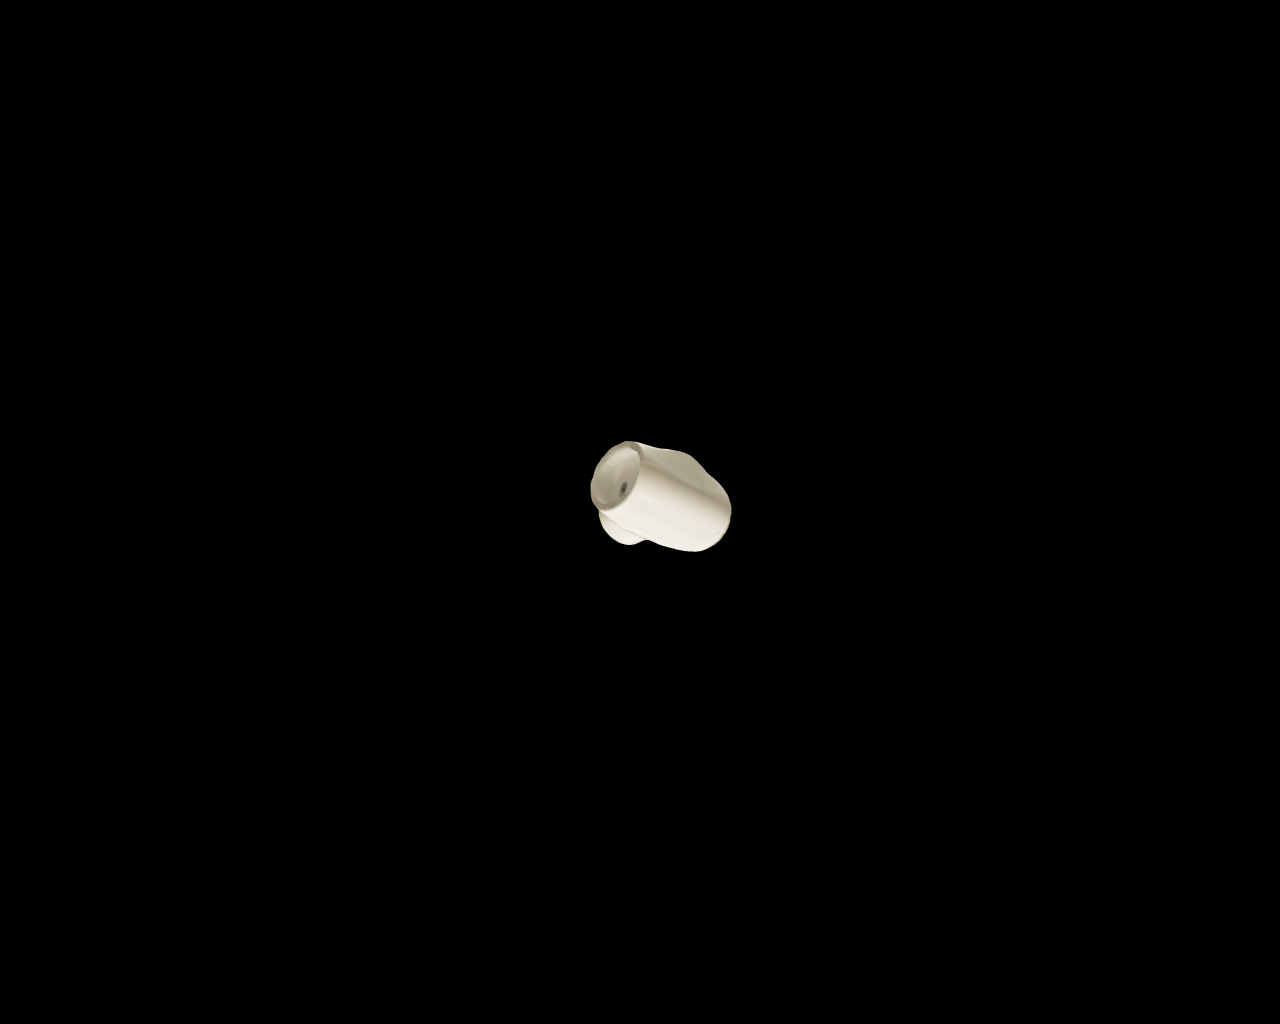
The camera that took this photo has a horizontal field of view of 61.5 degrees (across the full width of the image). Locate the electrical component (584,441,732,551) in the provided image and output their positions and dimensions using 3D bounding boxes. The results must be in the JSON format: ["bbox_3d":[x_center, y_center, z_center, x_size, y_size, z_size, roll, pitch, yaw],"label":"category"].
[{"bbox_3d":[0.001,-0.003,0.650,0.077,0.043,0.079,25,-37,-38],"label":"electrical component"}]
